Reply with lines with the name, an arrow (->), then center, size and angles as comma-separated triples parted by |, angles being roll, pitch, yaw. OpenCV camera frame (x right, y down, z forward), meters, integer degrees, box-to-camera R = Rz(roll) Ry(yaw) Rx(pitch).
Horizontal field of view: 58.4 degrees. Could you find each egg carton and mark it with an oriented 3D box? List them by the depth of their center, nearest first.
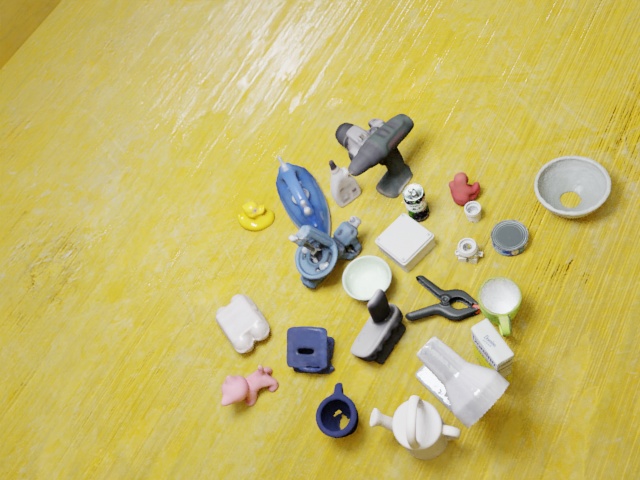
egg carton -> -0.197, 0.212, 1.459 | 0.107, 0.070, 0.150 | -40, 56, -6

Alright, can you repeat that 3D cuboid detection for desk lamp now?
desk lamp -> 0.276, 0.285, 1.157 | 0.118, 0.214, 0.202 | -44, 56, -8

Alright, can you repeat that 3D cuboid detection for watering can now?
watering can -> 0.188, 0.374, 1.148 | 0.172, 0.194, 0.101 | -17, 57, 10

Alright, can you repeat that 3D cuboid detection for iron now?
iron -> -0.048, -0.112, 1.550 | 0.118, 0.142, 0.257 | -30, 56, 2

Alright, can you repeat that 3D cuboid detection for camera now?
camera -> 0.115, -0.294, 1.621 | 0.143, 0.101, 0.136 | -42, 56, -7

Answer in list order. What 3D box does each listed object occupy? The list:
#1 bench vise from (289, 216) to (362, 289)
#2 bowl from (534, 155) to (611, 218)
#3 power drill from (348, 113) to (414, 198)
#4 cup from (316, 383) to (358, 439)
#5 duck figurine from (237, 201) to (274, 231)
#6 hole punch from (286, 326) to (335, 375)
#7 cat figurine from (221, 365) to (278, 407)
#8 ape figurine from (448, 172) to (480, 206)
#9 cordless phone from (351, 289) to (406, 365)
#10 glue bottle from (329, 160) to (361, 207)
bench vise -> 0.003, 0.001, 1.417 | 0.121, 0.220, 0.207 | 22, 71, 29
bowl -> 0.595, -0.113, 1.357 | 0.167, 0.075, 0.167 | -9, 59, 15
power drill -> 0.170, -0.205, 1.484 | 0.075, 0.209, 0.230 | 28, 73, 31
cup -> 0.047, 0.381, 1.256 | 0.091, 0.095, 0.118 | -6, 59, 17
duck figurine -> -0.190, -0.076, 1.614 | 0.104, 0.086, 0.077 | -7, 59, 16
hole punch -> -0.024, 0.262, 1.354 | 0.108, 0.091, 0.101 | -2, 61, 19
cat figurine -> -0.176, 0.340, 1.347 | 0.128, 0.118, 0.067 | -36, 55, -3
ape figurine -> 0.360, -0.137, 1.446 | 0.077, 0.092, 0.076 | 26, 72, 30
cordless phone -> 0.116, 0.190, 1.287 | 0.093, 0.185, 0.148 | 23, 71, 30
glue bottle -> 0.055, -0.159, 1.520 | 0.078, 0.173, 0.037 | -35, 55, -2
